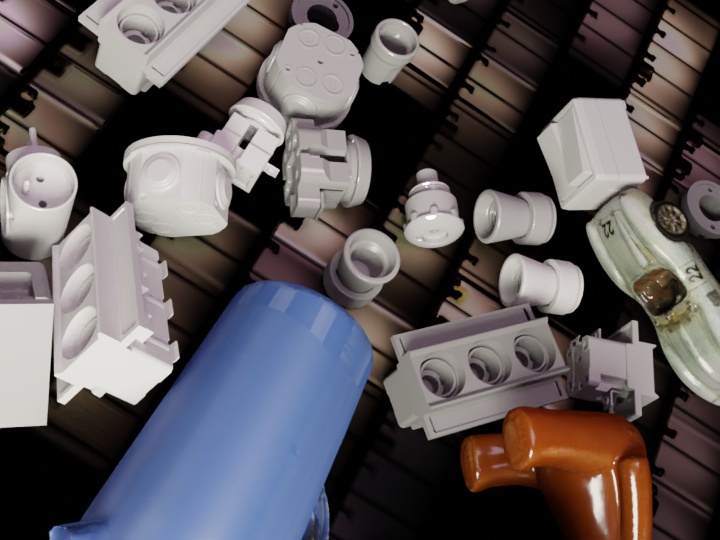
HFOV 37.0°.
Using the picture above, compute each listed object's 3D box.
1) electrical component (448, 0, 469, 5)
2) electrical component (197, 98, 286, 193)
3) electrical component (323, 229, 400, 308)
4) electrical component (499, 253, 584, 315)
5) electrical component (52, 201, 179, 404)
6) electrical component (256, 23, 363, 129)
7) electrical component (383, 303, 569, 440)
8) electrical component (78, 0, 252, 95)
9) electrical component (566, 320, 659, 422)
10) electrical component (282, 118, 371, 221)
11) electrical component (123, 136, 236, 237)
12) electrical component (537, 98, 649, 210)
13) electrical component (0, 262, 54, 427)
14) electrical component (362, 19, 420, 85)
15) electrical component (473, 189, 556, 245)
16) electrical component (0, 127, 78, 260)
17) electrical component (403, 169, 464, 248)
[{"bbox_3d":[0.100,-0.273,0.995,0.035,0.035,0.061,42,56,0],"label":"electrical component"},{"bbox_3d":[-0.088,-0.099,0.828,0.066,0.048,0.055,31,66,-6],"label":"electrical component"},{"bbox_3d":[0.000,0.000,0.811,0.045,0.055,0.045,9,63,-18],"label":"electrical component"},{"bbox_3d":[0.147,0.012,0.872,0.055,0.045,0.045,8,63,-19],"label":"electrical component"},{"bbox_3d":[-0.162,0.024,0.703,0.063,0.079,0.121,33,25,-37],"label":"electrical component"},{"bbox_3d":[-0.040,-0.155,0.870,0.080,0.051,0.080,9,63,-18],"label":"electrical component"},{"bbox_3d":[0.084,0.078,0.804,0.121,0.063,0.078,-12,71,-27],"label":"electrical component"},{"bbox_3d":[-0.151,-0.197,0.838,0.079,0.063,0.121,38,58,-2],"label":"electrical component"},{"bbox_3d":[0.200,0.082,0.863,0.064,0.042,0.081,12,62,-13],"label":"electrical component"},{"bbox_3d":[-0.026,-0.078,0.836,0.057,0.058,0.078,3,65,-18],"label":"electrical component"},{"bbox_3d":[-0.130,-0.060,0.772,0.080,0.080,0.051,8,69,-19],"label":"electrical component"},{"bbox_3d":[0.198,-0.107,0.939,0.061,0.061,0.096,-2,67,-23],"label":"electrical component"},{"bbox_3d":[-0.268,0.045,0.654,0.150,0.089,0.061,0,27,-22],"label":"electrical component"},{"bbox_3d":[0.024,-0.184,0.913,0.040,0.046,0.040,9,63,-18],"label":"electrical component"},{"bbox_3d":[0.128,-0.043,0.891,0.055,0.045,0.045,2,66,-22],"label":"electrical component"},{"bbox_3d":[-0.222,-0.058,0.734,0.044,0.077,0.079,-2,67,-24],"label":"electrical component"},{"bbox_3d":[0.057,-0.052,0.867,0.048,0.048,0.062,7,57,-19],"label":"electrical component"}]
